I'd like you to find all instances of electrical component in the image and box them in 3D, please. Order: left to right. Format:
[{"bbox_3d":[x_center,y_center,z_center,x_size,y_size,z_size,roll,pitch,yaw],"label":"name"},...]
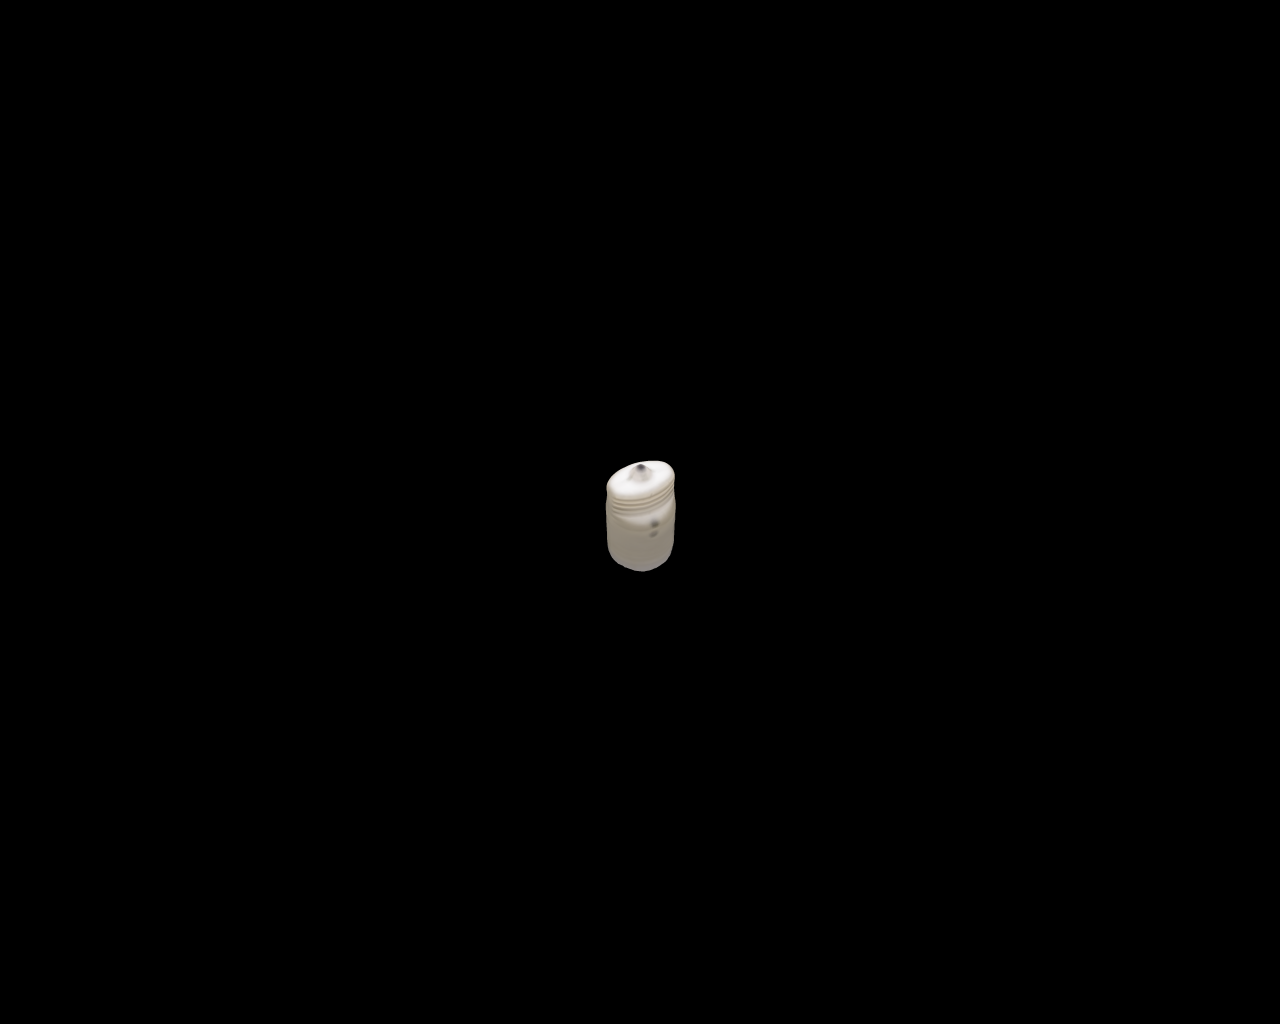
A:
[{"bbox_3d":[0.001,-0.003,0.650,0.043,0.043,0.080,0,-38,0],"label":"electrical component"}]
